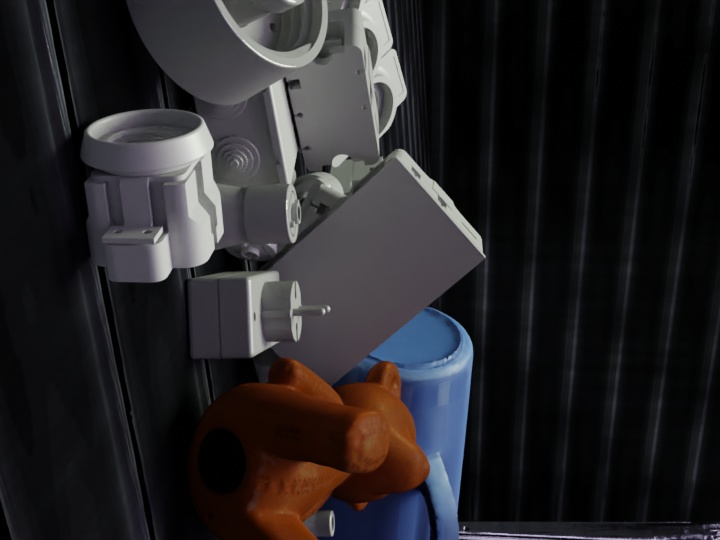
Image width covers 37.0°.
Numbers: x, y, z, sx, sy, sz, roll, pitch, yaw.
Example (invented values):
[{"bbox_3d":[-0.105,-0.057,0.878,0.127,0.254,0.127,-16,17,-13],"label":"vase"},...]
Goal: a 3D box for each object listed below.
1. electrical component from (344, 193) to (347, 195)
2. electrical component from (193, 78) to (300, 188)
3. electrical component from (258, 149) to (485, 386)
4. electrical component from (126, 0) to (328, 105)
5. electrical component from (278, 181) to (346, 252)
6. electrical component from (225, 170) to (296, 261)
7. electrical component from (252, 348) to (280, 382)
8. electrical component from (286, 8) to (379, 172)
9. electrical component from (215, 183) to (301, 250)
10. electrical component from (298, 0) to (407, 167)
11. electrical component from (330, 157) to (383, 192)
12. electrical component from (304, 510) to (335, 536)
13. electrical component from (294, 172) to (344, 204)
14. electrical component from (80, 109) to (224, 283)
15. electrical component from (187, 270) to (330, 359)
[{"bbox_3d":[-0.024,-0.023,1.017,0.099,0.048,0.099,-69,157,-71],"label":"electrical component"},{"bbox_3d":[-0.070,-0.105,0.667,0.099,0.048,0.099,-87,170,-60],"label":"electrical component"},{"bbox_3d":[0.000,0.000,0.737,0.089,0.150,0.061,48,13,-7],"label":"electrical component"},{"bbox_3d":[-0.061,-0.145,0.551,0.108,0.060,0.108,24,59,-48],"label":"electrical component"},{"bbox_3d":[-0.018,-0.002,0.876,0.089,0.062,0.150,-61,168,-6],"label":"electrical component"},{"bbox_3d":[-0.069,-0.039,0.720,0.044,0.044,0.065,73,22,-64],"label":"electrical component"},{"bbox_3d":[-0.056,0.083,0.791,0.044,0.044,0.065,-81,162,-56],"label":"electrical component"},{"bbox_3d":[-0.017,-0.118,0.699,0.055,0.050,0.089,-90,172,-48],"label":"electrical component"},{"bbox_3d":[-0.068,-0.032,0.628,0.044,0.065,0.044,-2,90,-82],"label":"electrical component"},{"bbox_3d":[-0.025,-0.159,0.771,0.089,0.062,0.150,-47,143,-22],"label":"electrical component"},{"bbox_3d":[-0.002,-0.032,1.137,0.089,0.062,0.150,-84,169,-48],"label":"electrical component"},{"bbox_3d":[-0.049,0.173,0.735,0.043,0.062,0.043,-2,90,-82],"label":"electrical component"},{"bbox_3d":[-0.041,-0.061,0.920,0.081,0.043,0.043,-46,134,-79],"label":"electrical component"},{"bbox_3d":[-0.092,-0.037,0.478,0.078,0.058,0.057,-76,165,-64],"label":"electrical component"},{"bbox_3d":[-0.057,0.025,0.657,0.083,0.076,0.047,-20,109,-82],"label":"electrical component"}]
